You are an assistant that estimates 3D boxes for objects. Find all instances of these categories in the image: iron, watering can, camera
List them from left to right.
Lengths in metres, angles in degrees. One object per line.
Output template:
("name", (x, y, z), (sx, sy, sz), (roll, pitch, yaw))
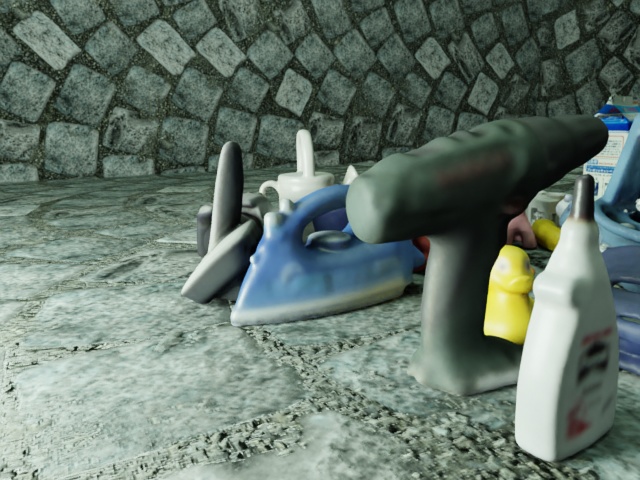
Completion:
("camera", (-0.134, -0.018, 0.874), (0.143, 0.101, 0.137), (3, 12, 18))
("watering can", (-0.017, -0.097, 1.014), (0.173, 0.194, 0.100), (-8, 13, -28))
("iron", (0.006, 0.002, 0.660), (0.259, 0.141, 0.118), (-11, 16, -41))

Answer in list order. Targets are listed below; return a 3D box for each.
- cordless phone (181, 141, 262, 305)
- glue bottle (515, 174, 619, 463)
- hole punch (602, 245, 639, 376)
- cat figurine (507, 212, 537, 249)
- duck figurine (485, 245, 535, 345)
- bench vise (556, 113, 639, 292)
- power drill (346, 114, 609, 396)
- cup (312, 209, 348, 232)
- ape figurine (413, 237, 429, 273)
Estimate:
("cordless phone", (-0.118, -0.024, 0.694), (0.094, 0.185, 0.147), (-2, 12, -4))
("glue bottle", (0.158, 0.046, 0.357), (0.078, 0.173, 0.037), (-11, 15, -38))
("hole punch", (0.277, 0.057, 0.492), (0.101, 0.091, 0.108), (-11, 15, -40))
("cat figurine", (0.321, -0.054, 0.959), (0.067, 0.118, 0.128), (0, 12, 5))
("duck figurine", (0.182, 0.047, 0.566), (0.077, 0.086, 0.104), (-2, 12, -4))
("bench vise", (0.343, -0.045, 0.661), (0.122, 0.220, 0.206), (-9, 14, -32))
("power drill", (0.131, 0.007, 0.458), (0.230, 0.208, 0.075), (-6, 13, -23))
("cup", (0.043, -0.011, 0.837), (0.118, 0.095, 0.091), (-7, 13, -26))
("ape figurine", (0.133, -0.003, 0.793), (0.076, 0.092, 0.077), (-8, 13, -28))
